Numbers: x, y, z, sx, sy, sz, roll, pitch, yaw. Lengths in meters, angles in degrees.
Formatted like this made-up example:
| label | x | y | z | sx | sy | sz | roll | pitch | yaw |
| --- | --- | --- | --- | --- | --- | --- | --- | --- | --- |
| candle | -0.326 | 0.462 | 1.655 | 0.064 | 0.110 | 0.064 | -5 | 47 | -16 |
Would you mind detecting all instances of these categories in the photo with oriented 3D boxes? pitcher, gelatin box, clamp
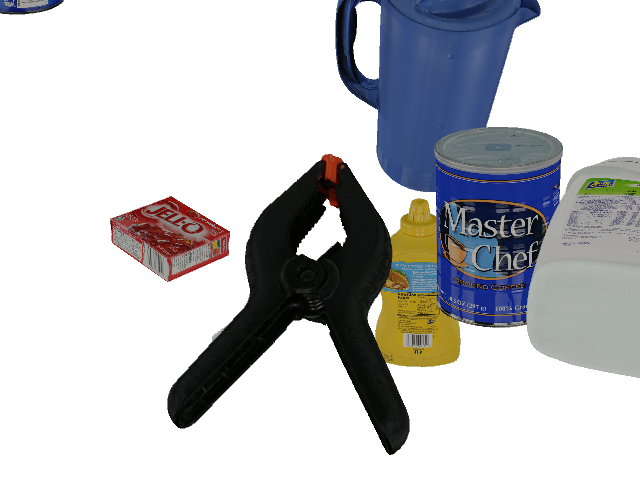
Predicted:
| label | x | y | z | sx | sy | sz | roll | pitch | yaw |
| --- | --- | --- | --- | --- | --- | --- | --- | --- | --- |
| pitcher | 0.107 | -0.165 | 1.064 | 0.144 | 0.243 | 0.149 | -31 | 59 | -25 |
| gelatin box | -0.139 | -0.004 | 0.986 | 0.073 | 0.030 | 0.089 | -24 | 42 | -39 |
| clamp | 0.004 | 0.033 | 0.557 | 0.120 | 0.171 | 0.039 | 16 | -27 | 10 |

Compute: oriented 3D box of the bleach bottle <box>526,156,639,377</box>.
| label | x | y | z | sx | sy | sz | roll | pitch | yaw |
| --- | --- | --- | --- | --- | --- | --- | --- | --- | --- |
| bleach bottle | 0.197 | -0.002 | 0.676 | 0.103 | 0.068 | 0.250 | 8 | 24 | 18 |

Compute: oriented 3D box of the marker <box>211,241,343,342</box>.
| label | x | y | z | sx | sy | sz | roll | pitch | yaw |
| --- | --- | --- | --- | --- | --- | --- | --- | --- | --- |
| marker | -0.025 | 0.041 | 0.769 | 0.121 | 0.020 | 0.020 | -37 | -3 | 4 |

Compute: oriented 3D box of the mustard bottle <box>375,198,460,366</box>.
| label | x | y | z | sx | sy | sz | roll | pitch | yaw |
| --- | --- | --- | --- | --- | --- | --- | --- | --- | --- |
| mustard bottle | 0.108 | 0.045 | 1.180 | 0.096 | 0.192 | 0.058 | 1 | 25 | 6 |

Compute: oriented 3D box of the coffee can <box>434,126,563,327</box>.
| label | x | y | z | sx | sy | sz | roll | pitch | yaw |
| --- | --- | --- | --- | --- | --- | --- | --- | --- | --- |
| coffee can | 0.147 | -0.013 | 0.888 | 0.103 | 0.140 | 0.103 | -3 | 23 | 1 |

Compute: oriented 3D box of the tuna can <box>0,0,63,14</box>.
| label | x | y | z | sx | sy | sz | roll | pitch | yaw |
| --- | --- | --- | --- | --- | --- | --- | --- | --- | --- |
| tuna can | -0.245 | -0.213 | 0.853 | 0.086 | 0.034 | 0.086 | 5 | 35 | -4 |
